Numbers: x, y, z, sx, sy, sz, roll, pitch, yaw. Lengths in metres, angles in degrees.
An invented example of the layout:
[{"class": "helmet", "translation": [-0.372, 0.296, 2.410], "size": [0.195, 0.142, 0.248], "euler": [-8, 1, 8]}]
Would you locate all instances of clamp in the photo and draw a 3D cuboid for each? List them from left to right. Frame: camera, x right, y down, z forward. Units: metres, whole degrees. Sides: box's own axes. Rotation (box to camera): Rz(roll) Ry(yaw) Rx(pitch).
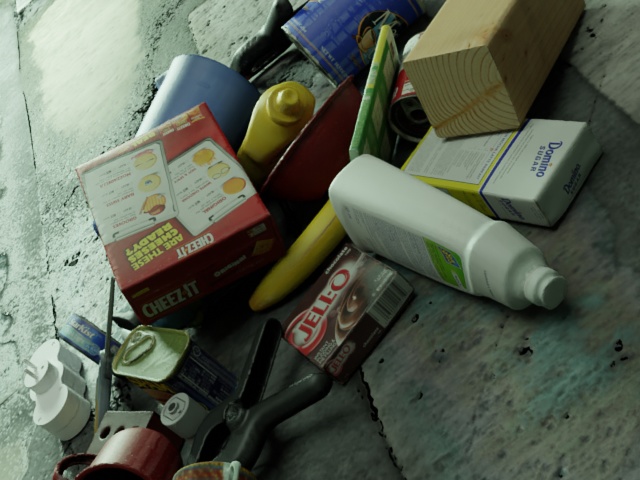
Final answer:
[{"class": "clamp", "translation": [-0.067, 0.152, 0.965], "size": [0.171, 0.039, 0.120], "euler": [-46, 31, 8]}, {"class": "clamp", "translation": [-0.056, -0.262, 1.351], "size": [0.210, 0.036, 0.164], "euler": [-36, -3, 36]}]

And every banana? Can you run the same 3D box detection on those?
[{"class": "banana", "translation": [0.000, -0.004, 1.096], "size": [0.197, 0.037, 0.070], "euler": [-52, 7, -14]}]

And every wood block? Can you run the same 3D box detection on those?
[{"class": "wood block", "translation": [0.172, -0.198, 1.022], "size": [0.091, 0.090, 0.205], "euler": [-4, 39, 38]}]

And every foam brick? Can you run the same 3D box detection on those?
[{"class": "foam brick", "translation": [-0.182, 0.203, 1.054], "size": [0.078, 0.051, 0.053], "euler": [-9, 49, 41]}]

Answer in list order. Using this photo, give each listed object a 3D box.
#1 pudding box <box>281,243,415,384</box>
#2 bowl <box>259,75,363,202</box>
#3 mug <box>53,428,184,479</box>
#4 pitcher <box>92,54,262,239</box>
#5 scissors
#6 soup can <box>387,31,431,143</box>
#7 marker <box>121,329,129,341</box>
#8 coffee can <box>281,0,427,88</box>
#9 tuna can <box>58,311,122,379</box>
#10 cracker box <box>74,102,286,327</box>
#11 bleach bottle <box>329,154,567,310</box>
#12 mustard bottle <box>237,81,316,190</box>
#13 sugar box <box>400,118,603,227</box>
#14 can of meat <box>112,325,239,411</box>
[{"class": "pudding box", "translation": [0.023, 0.067, 0.992], "size": [0.113, 0.039, 0.090], "euler": [-50, 35, -6]}, {"class": "bowl", "translation": [0.005, -0.094, 1.124], "size": [0.162, 0.055, 0.162], "euler": [-53, 0, 0]}, {"class": "mug", "translation": [-0.182, 0.220, 0.964], "size": [0.081, 0.117, 0.093], "euler": [-66, -13, -70]}, {"class": "pitcher", "translation": [-0.161, -0.089, 1.278], "size": [0.149, 0.144, 0.242], "euler": [-8, 52, 58]}, {"class": "scissors", "translation": [-0.223, 0.126, 1.110], "size": [0.096, 0.016, 0.202], "euler": [-140, 55, -73]}, {"class": "soup can", "translation": [0.112, -0.160, 1.106], "size": [0.069, 0.068, 0.102], "euler": [-16, 44, 35]}, {"class": "marker", "translation": [-0.186, 0.121, 1.170], "size": [0.020, 0.020, 0.121], "euler": [-52, 35, -10]}, {"class": "coffee can", "translation": [0.040, -0.259, 1.251], "size": [0.140, 0.102, 0.103], "euler": [-43, 35, 4]}, {"class": "tuna can", "translation": [-0.246, 0.116, 1.179], "size": [0.086, 0.086, 0.033], "euler": [20, 71, 53]}, {"class": "cracker box", "translation": [-0.150, -0.031, 1.115], "size": [0.164, 0.072, 0.214], "euler": [-28, 46, -4]}, {"class": "bleach bottle", "translation": [0.114, 0.004, 0.928], "size": [0.068, 0.102, 0.251], "euler": [-45, 40, -13]}, {"class": "mustard bottle", "translation": [-0.047, -0.121, 1.155], "size": [0.096, 0.058, 0.192], "euler": [-51, 0, -17]}, {"class": "sugar box", "translation": [0.161, -0.068, 0.982], "size": [0.177, 0.048, 0.093], "euler": [16, 64, 49]}, {"class": "can of meat", "translation": [-0.141, 0.132, 1.056], "size": [0.102, 0.083, 0.057], "euler": [1, 56, 46]}]
